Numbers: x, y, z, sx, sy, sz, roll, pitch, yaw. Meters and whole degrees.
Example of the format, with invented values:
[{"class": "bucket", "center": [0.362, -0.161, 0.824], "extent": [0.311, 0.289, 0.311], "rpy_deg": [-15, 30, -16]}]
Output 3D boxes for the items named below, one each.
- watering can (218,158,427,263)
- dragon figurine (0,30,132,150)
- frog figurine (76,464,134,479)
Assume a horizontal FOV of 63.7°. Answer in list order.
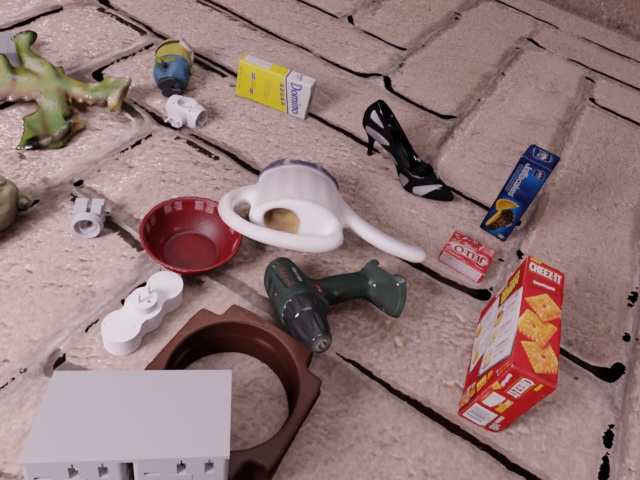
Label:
[{"class": "watering can", "center": [0.003, -0.045, 0.894], "extent": [0.347, 0.102, 0.229], "rpy_deg": [10, 33, -7]}, {"class": "dragon figurine", "center": [-0.565, -0.266, 0.972], "extent": [0.415, 0.119, 0.246], "rpy_deg": [-26, 67, -32]}, {"class": "frog figurine", "center": [-0.231, 0.286, 0.563], "extent": [0.139, 0.120, 0.160], "rpy_deg": [-36, 29, -30]}]
